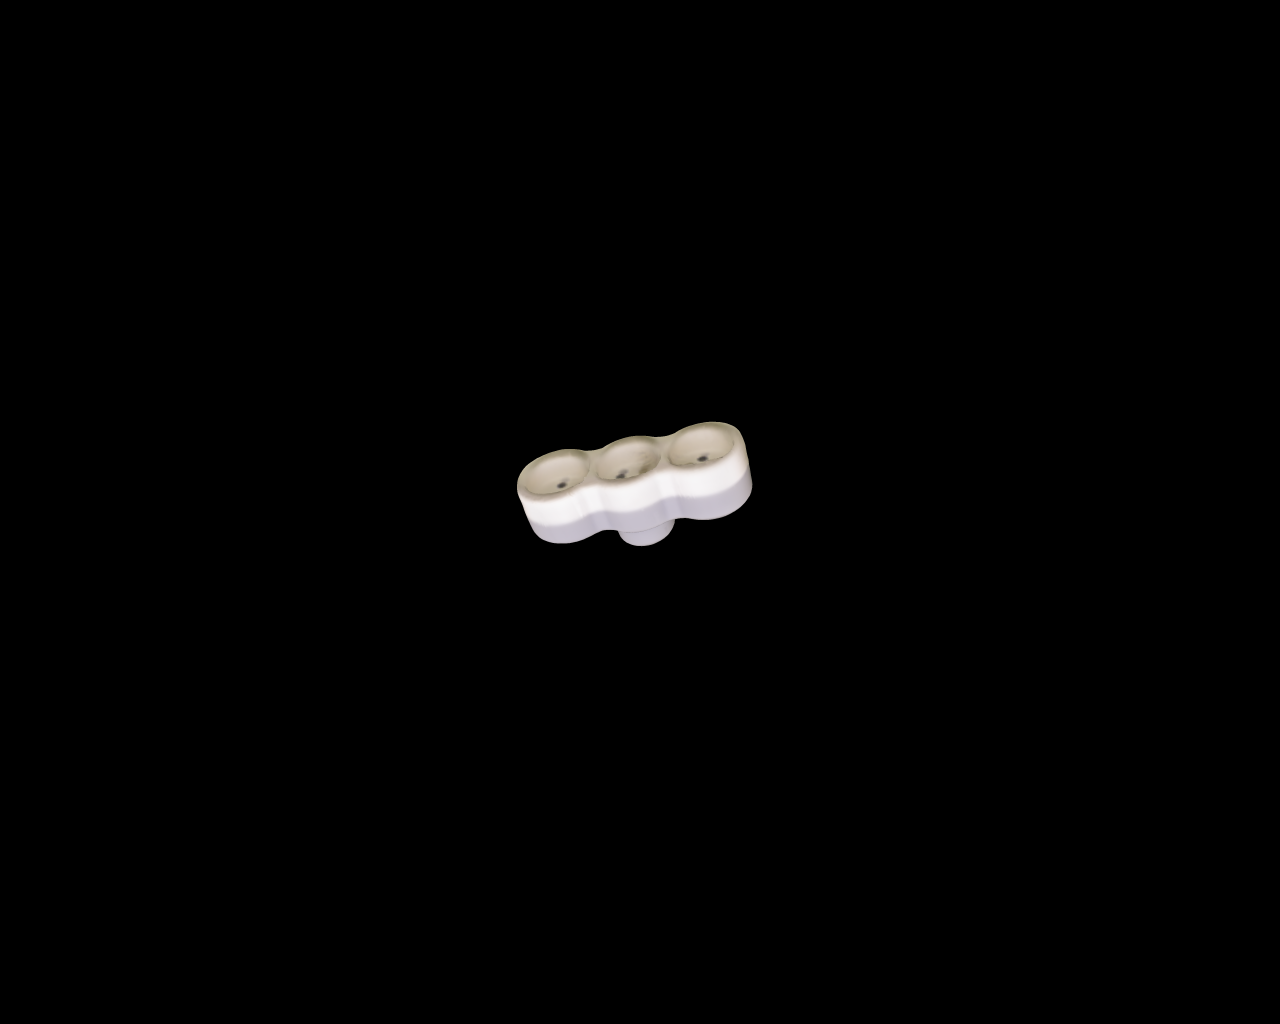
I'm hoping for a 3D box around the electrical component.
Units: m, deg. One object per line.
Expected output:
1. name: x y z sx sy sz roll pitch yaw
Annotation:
1. electrical component: 0.001 -0.003 0.650 0.138 0.073 0.052 -10 36 8
